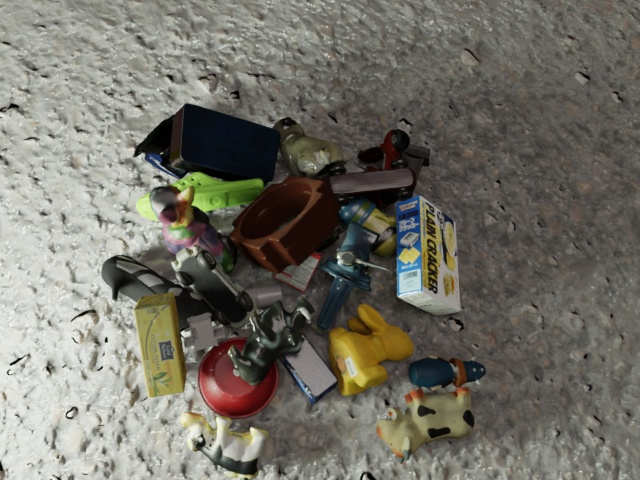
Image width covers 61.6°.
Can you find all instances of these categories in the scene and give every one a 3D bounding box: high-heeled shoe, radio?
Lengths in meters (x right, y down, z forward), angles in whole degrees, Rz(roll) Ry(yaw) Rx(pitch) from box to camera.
[{"bbox_3d":[-0.325,0.101,1.109,0.248,0.086,0.145,17,25,-22],"label":"high-heeled shoe"},{"bbox_3d":[-0.207,-0.202,1.180,0.229,0.073,0.131,11,79,-29],"label":"radio"}]

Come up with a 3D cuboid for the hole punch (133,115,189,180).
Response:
[{"bbox_3d":[-0.336,-0.210,1.227,0.116,0.092,0.142,19,65,35],"label":"hole punch"}]

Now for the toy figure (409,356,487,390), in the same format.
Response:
[{"bbox_3d":[0.260,0.267,1.094,0.154,0.058,0.064,1,95,-11],"label":"toy figure"}]

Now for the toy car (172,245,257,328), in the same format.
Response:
[{"bbox_3d":[-0.205,0.093,1.054,0.073,0.056,0.201,-34,111,12],"label":"toy car"}]

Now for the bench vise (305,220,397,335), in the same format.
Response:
[{"bbox_3d":[0.048,0.086,1.087,0.129,0.223,0.240,26,93,-3],"label":"bench vise"}]

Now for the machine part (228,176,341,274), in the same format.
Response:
[{"bbox_3d":[-0.071,-0.034,1.102,0.201,0.087,0.201,-46,34,-20],"label":"machine part"}]

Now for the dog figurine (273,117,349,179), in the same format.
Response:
[{"bbox_3d":[-0.041,-0.216,1.214,0.121,0.172,0.190,-30,80,-29],"label":"dog figurine"}]

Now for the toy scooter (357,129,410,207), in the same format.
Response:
[{"bbox_3d":[0.136,-0.165,1.249,0.075,0.135,0.183,18,80,-43],"label":"toy scooter"}]

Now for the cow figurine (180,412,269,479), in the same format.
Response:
[{"bbox_3d":[-0.185,0.375,0.989,0.167,0.068,0.098,15,71,1],"label":"cow figurine"}]

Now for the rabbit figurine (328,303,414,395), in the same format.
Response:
[{"bbox_3d":[0.105,0.217,1.084,0.173,0.121,0.162,-11,58,-27],"label":"rabbit figurine"}]

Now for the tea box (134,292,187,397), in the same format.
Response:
[{"bbox_3d":[-0.294,0.192,0.999,0.068,0.098,0.169,-9,101,-9],"label":"tea box"}]

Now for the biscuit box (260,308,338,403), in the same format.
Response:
[{"bbox_3d":[-0.049,0.225,1.073,0.063,0.059,0.203,-33,74,-19],"label":"biscuit box"}]

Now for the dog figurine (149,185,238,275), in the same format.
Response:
[{"bbox_3d":[-0.254,-0.018,1.070,0.192,0.219,0.108,41,71,12],"label":"dog figurine"}]

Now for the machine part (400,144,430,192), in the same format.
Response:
[{"bbox_3d":[0.220,-0.175,1.297,0.084,0.039,0.139,24,64,-1],"label":"machine part"}]

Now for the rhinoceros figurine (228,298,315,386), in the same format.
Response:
[{"bbox_3d":[-0.088,0.183,1.014,0.112,0.073,0.190,36,70,12],"label":"rhinoceros figurine"}]

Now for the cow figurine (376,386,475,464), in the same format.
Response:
[{"bbox_3d":[0.203,0.355,1.038,0.195,0.085,0.127,-2,61,-9],"label":"cow figurine"}]

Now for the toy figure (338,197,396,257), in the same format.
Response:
[{"bbox_3d":[0.106,-0.036,1.197,0.180,0.082,0.089,34,93,0],"label":"toy figure"}]

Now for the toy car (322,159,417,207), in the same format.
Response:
[{"bbox_3d":[0.106,-0.120,1.154,0.202,0.053,0.089,-7,75,1],"label":"toy car"}]

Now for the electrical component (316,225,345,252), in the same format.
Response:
[{"bbox_3d":[-0.003,-0.003,1.163,0.078,0.102,0.045,-27,81,-40],"label":"electrical component"}]
